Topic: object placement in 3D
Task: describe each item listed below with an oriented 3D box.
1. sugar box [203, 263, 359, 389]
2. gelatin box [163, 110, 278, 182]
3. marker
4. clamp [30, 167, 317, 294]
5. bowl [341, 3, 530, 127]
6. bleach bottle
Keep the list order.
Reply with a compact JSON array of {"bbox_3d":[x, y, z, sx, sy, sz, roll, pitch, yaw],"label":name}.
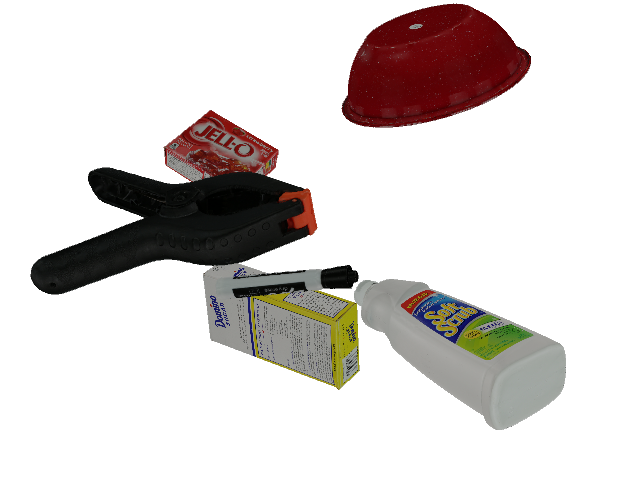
[{"bbox_3d":[-0.043,0.088,1.150,0.176,0.093,0.048,19,38,31],"label":"sugar box"},{"bbox_3d":[-0.099,-0.083,1.057,0.089,0.030,0.073,32,53,17],"label":"gelatin box"},{"bbox_3d":[-0.028,0.034,0.868,0.121,0.020,0.020,-6,-2,20],"label":"marker"},{"bbox_3d":[-0.091,-0.007,0.655,0.172,0.039,0.120,0,42,22],"label":"clamp"},{"bbox_3d":[0.088,-0.152,0.879,0.162,0.055,0.162,-16,25,7],"label":"bowl"},{"bbox_3d":[0.116,0.095,1.052,0.102,0.068,0.251,-21,29,-32],"label":"bleach bottle"}]
